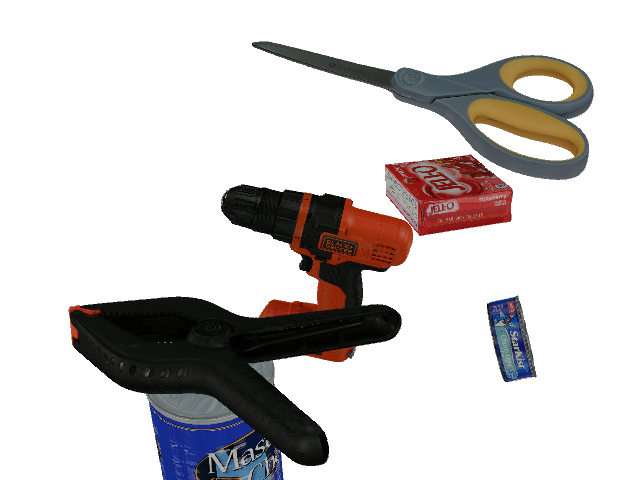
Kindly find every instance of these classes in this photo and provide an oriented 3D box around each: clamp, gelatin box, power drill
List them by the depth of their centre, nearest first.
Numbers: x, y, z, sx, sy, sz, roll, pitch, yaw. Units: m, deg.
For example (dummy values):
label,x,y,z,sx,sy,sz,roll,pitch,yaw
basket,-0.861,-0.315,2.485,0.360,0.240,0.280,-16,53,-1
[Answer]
label,x,y,z,sx,sy,sz,roll,pitch,yaw
clamp,-0.058,0.067,0.673,0.210,0.036,0.164,12,26,23
gelatin box,0.096,-0.037,0.814,0.073,0.030,0.089,-8,23,-11
power drill,-0.016,0.032,1.054,0.184,0.188,0.057,15,44,1

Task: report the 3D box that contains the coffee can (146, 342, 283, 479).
label,x,y,z,sx,sy,sz,roll,pitch,yaw
coffee can,-0.084,0.160,0.875,0.103,0.140,0.103,-2,35,1

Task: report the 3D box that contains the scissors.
label,x,y,z,sx,sy,sz,roll,pitch,yaw
scissors,0.068,-0.096,0.613,0.202,0.016,0.096,30,55,21

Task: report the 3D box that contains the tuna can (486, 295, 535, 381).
label,x,y,z,sx,sy,sz,roll,pitch,yaw
tuna can,0.197,0.102,1.103,0.034,0.086,0.086,-13,-3,11
